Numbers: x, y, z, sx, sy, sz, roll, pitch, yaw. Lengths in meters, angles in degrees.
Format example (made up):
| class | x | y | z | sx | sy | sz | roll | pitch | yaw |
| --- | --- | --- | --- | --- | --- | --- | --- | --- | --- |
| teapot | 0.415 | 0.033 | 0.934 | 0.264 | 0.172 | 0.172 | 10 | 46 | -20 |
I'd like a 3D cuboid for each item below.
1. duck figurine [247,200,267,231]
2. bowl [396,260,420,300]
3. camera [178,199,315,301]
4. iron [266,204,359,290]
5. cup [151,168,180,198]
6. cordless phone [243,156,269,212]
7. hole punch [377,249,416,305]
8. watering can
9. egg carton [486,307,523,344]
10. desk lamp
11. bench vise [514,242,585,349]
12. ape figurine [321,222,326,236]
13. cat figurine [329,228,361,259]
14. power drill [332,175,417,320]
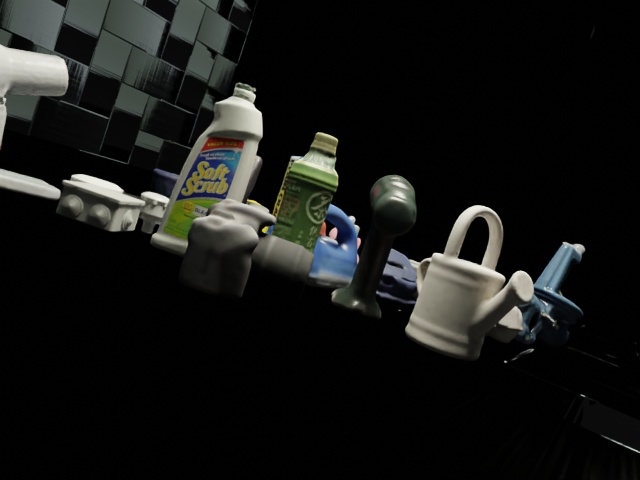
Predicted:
| class | x | y | z | sx | sy | sz | roll | pitch | yaw |
| --- | --- | --- | --- | --- | --- | --- | --- | --- | --- |
| duck figurine | -0.166 | -0.051 | 1.373 | 0.105 | 0.086 | 0.077 | 17 | 4 | -21 |
| bowl | 0.234 | 0.098 | 1.247 | 0.167 | 0.075 | 0.167 | 19 | 3 | -1 |
| camera | -0.076 | 0.015 | 0.667 | 0.137 | 0.101 | 0.143 | 19 | 3 | 0 |
| iron | 0.009 | 0.003 | 0.973 | 0.118 | 0.141 | 0.259 | 21 | 4 | 34 |
| cup | -0.277 | -0.077 | 1.107 | 0.118 | 0.095 | 0.091 | 16 | 4 | -37 |
| cordless phone | -0.156 | -0.091 | 1.227 | 0.094 | 0.185 | 0.147 | 16 | 4 | -36 |
| hole punch | 0.137 | 0.066 | 1.097 | 0.109 | 0.091 | 0.100 | 17 | 4 | -25 |
| watering can | 0.195 | 0.053 | 0.746 | 0.172 | 0.194 | 0.101 | 21 | 4 | 33 |
| egg carton | 0.283 | 0.131 | 1.028 | 0.150 | 0.069 | 0.107 | 18 | 3 | -11 |
| desk lamp | -0.466 | -0.186 | 0.829 | 0.204 | 0.213 | 0.117 | 15 | 5 | -45 |
| bench vise | 0.454 | 0.103 | 1.124 | 0.121 | 0.220 | 0.208 | 21 | 4 | 36 |
| ape figurine | -0.014 | -0.005 | 1.406 | 0.076 | 0.092 | 0.077 | 16 | 4 | -40 |
| cat figurine | 0.054 | 0.015 | 1.238 | 0.067 | 0.118 | 0.128 | 21 | 4 | 30 |
| power drill | 0.084 | 0.002 | 0.840 | 0.075 | 0.208 | 0.229 | 19 | 3 | -1 |
